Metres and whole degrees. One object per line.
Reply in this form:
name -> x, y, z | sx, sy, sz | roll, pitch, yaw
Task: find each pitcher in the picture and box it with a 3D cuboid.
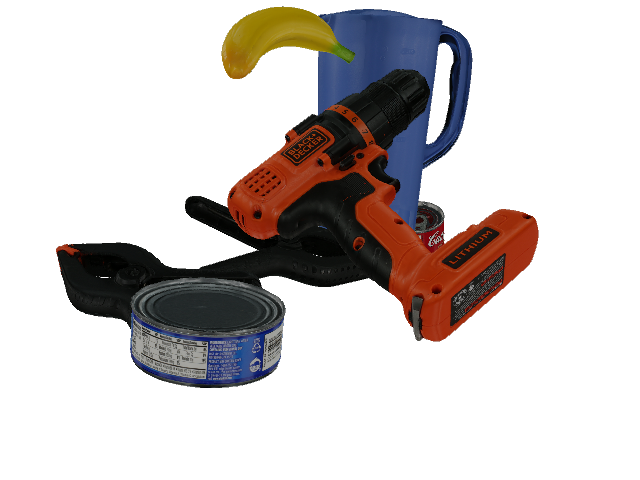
pitcher -> 0.067, -0.125, 1.155 | 0.149, 0.243, 0.144 | 9, 13, 29

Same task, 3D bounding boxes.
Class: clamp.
clamp -> -0.041, 0.016, 1.094 | 0.210, 0.036, 0.164 | 11, 29, -8
clamp -> -0.135, 0.036, 0.851 | 0.172, 0.039, 0.120 | 28, 38, 32

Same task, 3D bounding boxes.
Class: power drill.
power drill -> 0.056, -0.030, 0.742 | 0.188, 0.184, 0.057 | 38, -23, 31

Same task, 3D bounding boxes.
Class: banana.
banana -> -0.039, -0.185, 0.980 | 0.070, 0.037, 0.197 | 39, 32, 20

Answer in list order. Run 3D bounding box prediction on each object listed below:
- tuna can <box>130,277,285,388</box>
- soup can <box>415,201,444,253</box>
tuna can -> -0.063, 0.050, 0.596 | 0.086, 0.034, 0.086 | 5, 17, -2
soup can -> 0.120, 0.012, 1.328 | 0.068, 0.102, 0.068 | -3, 34, 2
